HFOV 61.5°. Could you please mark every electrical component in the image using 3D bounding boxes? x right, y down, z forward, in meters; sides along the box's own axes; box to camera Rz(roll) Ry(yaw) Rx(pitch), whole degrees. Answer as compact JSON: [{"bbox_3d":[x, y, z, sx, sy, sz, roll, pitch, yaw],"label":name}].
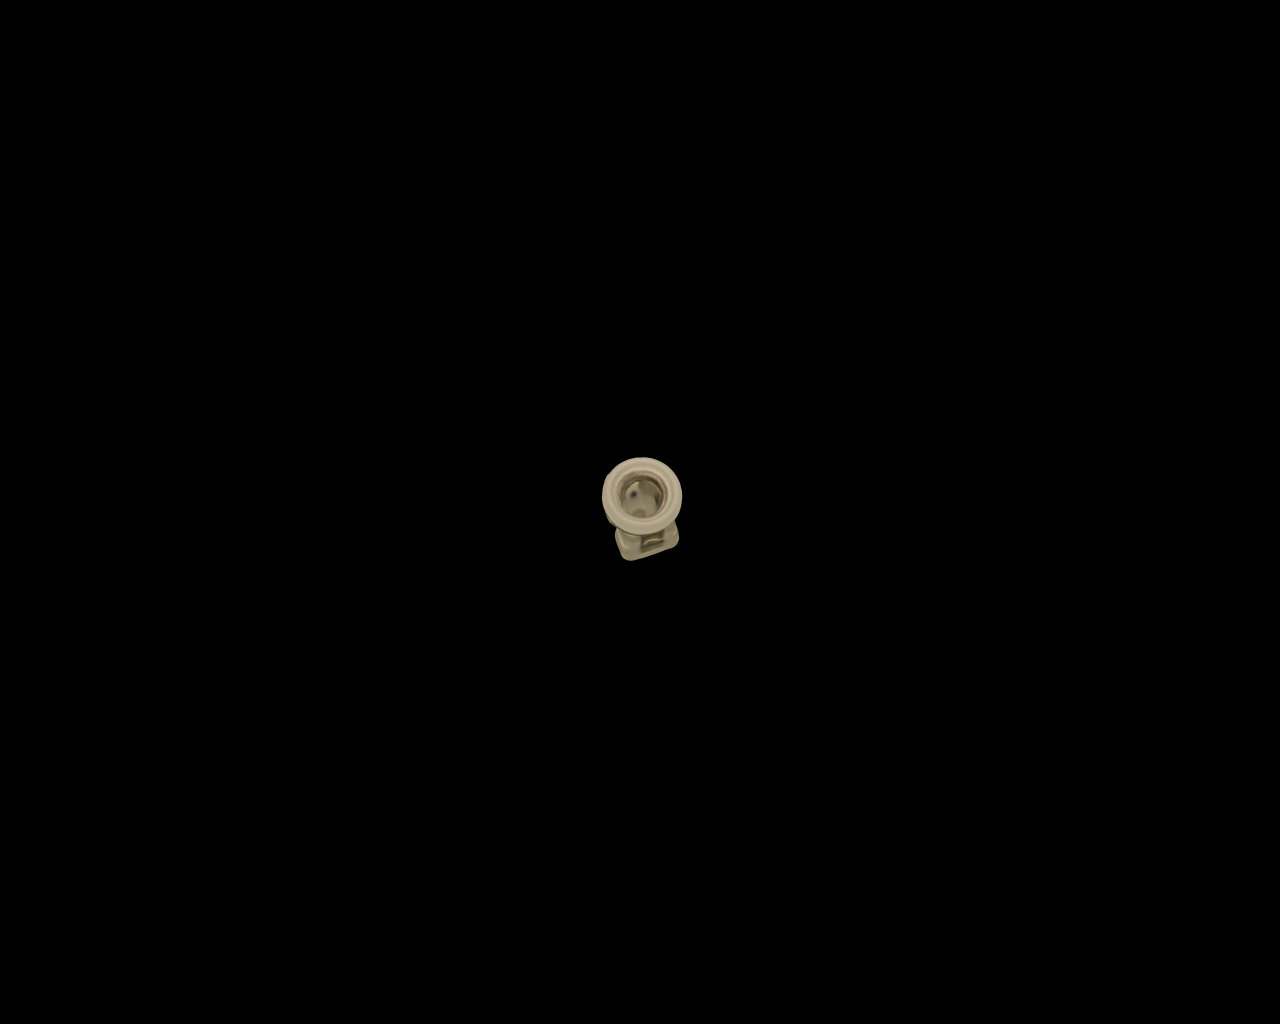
[{"bbox_3d":[0.001,-0.003,0.650,0.048,0.066,0.055,-19,-19,-7],"label":"electrical component"}]
